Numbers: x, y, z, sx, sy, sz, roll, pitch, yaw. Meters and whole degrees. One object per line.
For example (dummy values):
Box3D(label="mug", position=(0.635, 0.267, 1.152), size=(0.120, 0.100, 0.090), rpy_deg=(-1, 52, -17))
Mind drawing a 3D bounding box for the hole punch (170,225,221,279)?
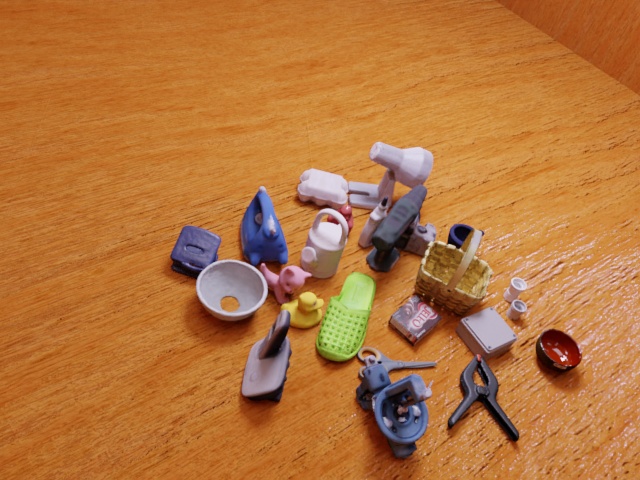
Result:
Box3D(label="hole punch", position=(-0.303, 0.031, 1.407), size=(0.108, 0.091, 0.101), rpy_deg=(18, 45, 1))

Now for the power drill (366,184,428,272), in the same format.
Box3D(label="power drill", position=(0.199, -0.022, 1.526), size=(0.075, 0.208, 0.230), rpy_deg=(31, 47, 14))

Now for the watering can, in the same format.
Box3D(label="watering can", position=(0.015, 0.006, 1.454), size=(0.101, 0.194, 0.173), rpy_deg=(17, 45, 0))

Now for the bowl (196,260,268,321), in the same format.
Box3D(label="bowl", position=(-0.210, 0.131, 1.352), size=(0.167, 0.075, 0.167), rpy_deg=(9, 46, -9))

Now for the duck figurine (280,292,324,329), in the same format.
Box3D(label="duck figurine", position=(-0.040, 0.159, 1.369), size=(0.105, 0.086, 0.077), rpy_deg=(4, 47, -13))

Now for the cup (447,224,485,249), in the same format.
Box3D(label="cup", position=(0.409, 0.012, 1.636), size=(0.118, 0.095, 0.091), rpy_deg=(-13, 52, -27))

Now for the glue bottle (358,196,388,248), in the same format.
Box3D(label="glue bottle", position=(0.157, -0.055, 1.570), size=(0.037, 0.173, 0.078), rpy_deg=(40, 50, 22))

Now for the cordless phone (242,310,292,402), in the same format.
Box3D(label="cordless phone", position=(-0.103, 0.242, 1.201), size=(0.094, 0.185, 0.147), rpy_deg=(11, 45, -6))

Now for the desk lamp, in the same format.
Box3D(label="desk lamp", position=(0.204, -0.189, 1.682), size=(0.203, 0.213, 0.118), rpy_deg=(6, 46, -11))

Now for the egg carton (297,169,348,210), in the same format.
Box3D(label="egg carton", position=(0.009, -0.150, 1.689), size=(0.150, 0.069, 0.107), rpy_deg=(13, 45, -5))

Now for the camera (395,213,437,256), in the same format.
Box3D(label="camera", position=(0.266, -0.045, 1.643), size=(0.143, 0.101, 0.137), rpy_deg=(20, 45, 3))

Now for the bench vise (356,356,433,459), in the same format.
Box3D(label="bench vise", position=(0.146, 0.321, 1.176), size=(0.122, 0.220, 0.207), rpy_deg=(-29, 61, -36))

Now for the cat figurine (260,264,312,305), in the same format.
Box3D(label="cat figurine", position=(-0.091, 0.094, 1.393), size=(0.127, 0.118, 0.067), rpy_deg=(21, 45, 4))

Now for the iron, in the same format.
Box3D(label="iron", position=(-0.147, -0.057, 1.503), size=(0.119, 0.141, 0.258), rpy_deg=(-2, 48, -18))

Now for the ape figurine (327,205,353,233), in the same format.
Box3D(label="ape figurine", position=(0.064, -0.062, 1.605), size=(0.076, 0.092, 0.077), rpy_deg=(-30, 61, -36))
